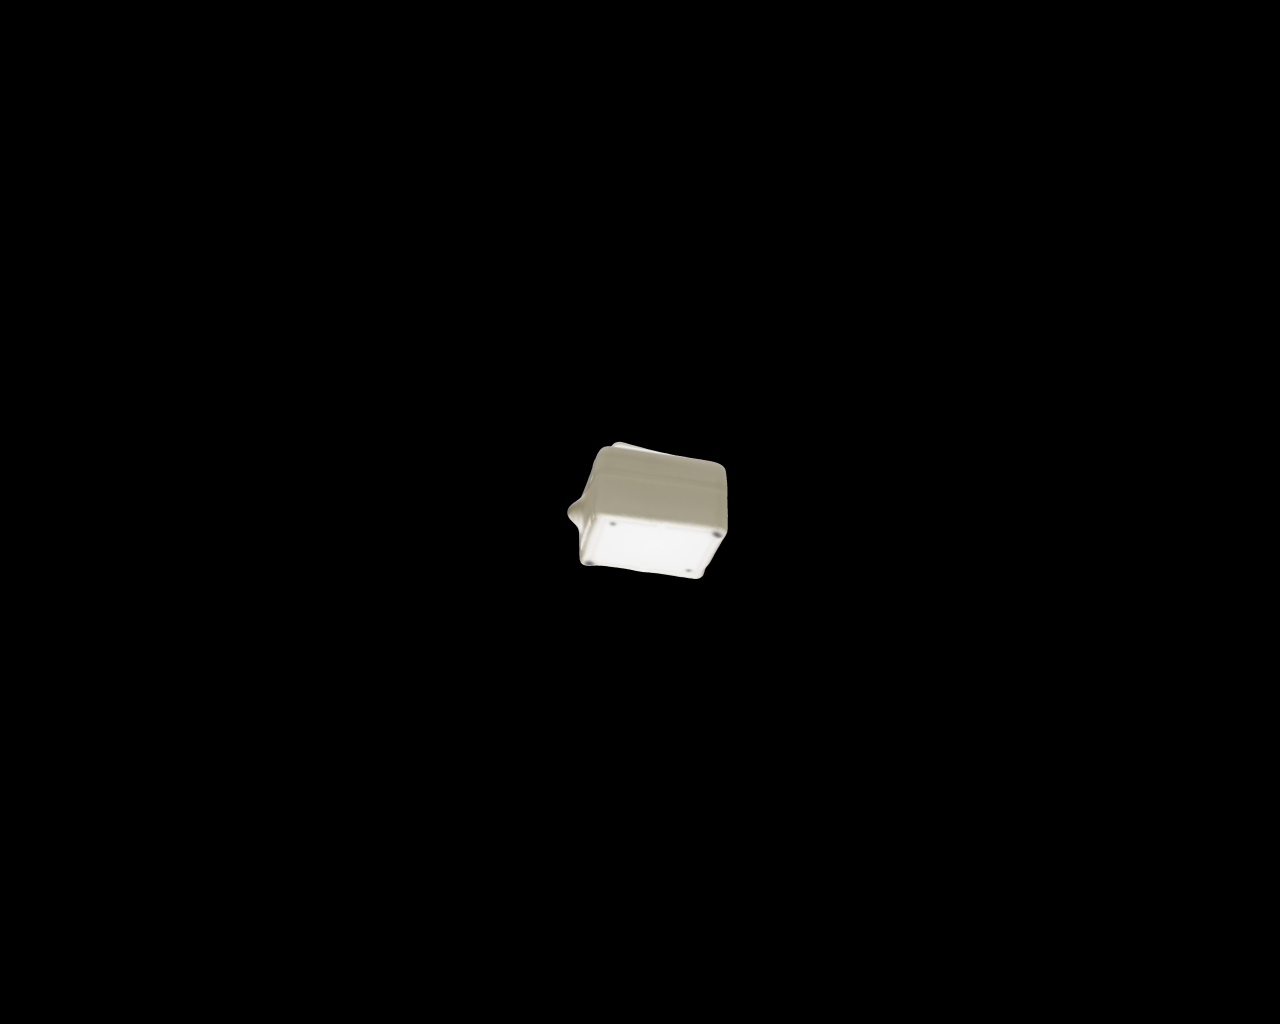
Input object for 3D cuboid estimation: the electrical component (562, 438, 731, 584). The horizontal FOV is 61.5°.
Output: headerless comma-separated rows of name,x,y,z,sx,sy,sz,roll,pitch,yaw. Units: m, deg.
electrical component,0.001,-0.003,0.650,0.096,0.061,0.061,8,-35,-11
